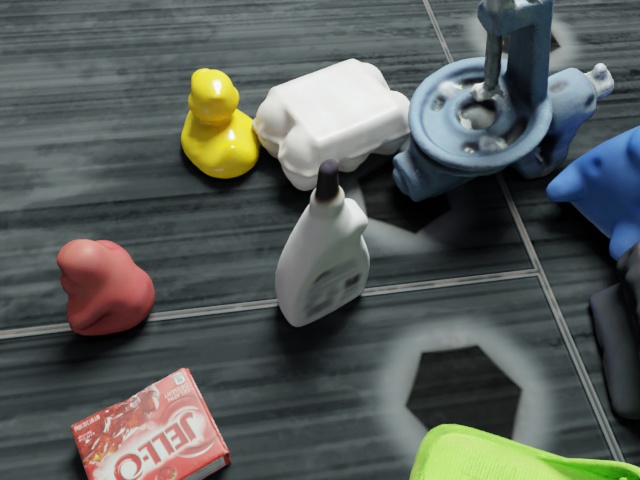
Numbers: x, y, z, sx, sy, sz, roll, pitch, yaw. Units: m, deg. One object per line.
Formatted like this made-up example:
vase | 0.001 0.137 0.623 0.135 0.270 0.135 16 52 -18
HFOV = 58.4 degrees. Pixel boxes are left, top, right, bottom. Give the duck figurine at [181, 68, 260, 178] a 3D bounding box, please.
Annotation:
duck figurine | -0.098 -0.118 0.550 0.077 0.086 0.104 -18 59 -15

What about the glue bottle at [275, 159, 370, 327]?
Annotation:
glue bottle | 0.004 0.002 0.421 0.078 0.173 0.037 -25 60 -18

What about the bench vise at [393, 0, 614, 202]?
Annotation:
bench vise | 0.166 -0.140 0.499 0.208 0.220 0.121 -34 64 -23

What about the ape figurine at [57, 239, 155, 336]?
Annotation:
ape figurine | -0.172 0.030 0.441 0.076 0.092 0.078 18 57 9

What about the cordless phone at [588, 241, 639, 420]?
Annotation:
cordless phone | 0.276 0.047 0.399 0.094 0.185 0.147 0 56 -3

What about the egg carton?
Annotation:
egg carton | 0.015 -0.115 0.564 0.150 0.069 0.107 -27 61 -20

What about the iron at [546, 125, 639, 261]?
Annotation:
iron | 0.340 -0.089 0.521 0.259 0.141 0.118 -28 61 -20
